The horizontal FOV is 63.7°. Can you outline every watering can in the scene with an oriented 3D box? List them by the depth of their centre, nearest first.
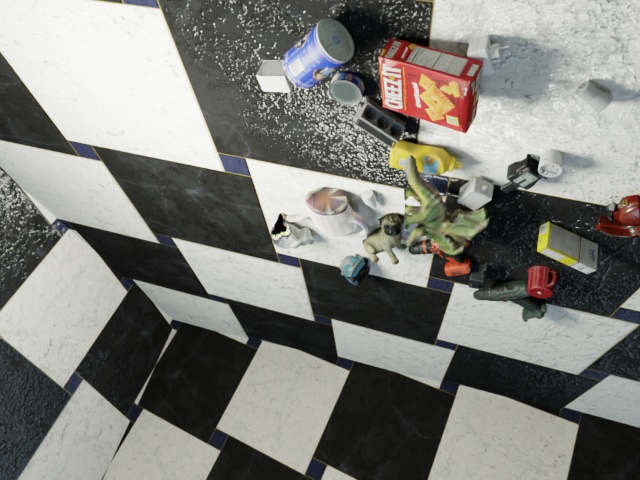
[{"bbox_3d":[0.005,-0.089,1.767,0.349,0.106,0.219,12,151,26],"label":"watering can"}]

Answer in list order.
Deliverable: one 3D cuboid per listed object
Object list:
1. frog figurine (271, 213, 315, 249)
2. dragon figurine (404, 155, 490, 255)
[{"bbox_3d":[-0.105,-0.013,1.964,0.157,0.122,0.139,33,-177,-42],"label":"frog figurine"},{"bbox_3d":[0.356,-0.080,1.467,0.243,0.125,0.400,4,143,11],"label":"dragon figurine"}]
